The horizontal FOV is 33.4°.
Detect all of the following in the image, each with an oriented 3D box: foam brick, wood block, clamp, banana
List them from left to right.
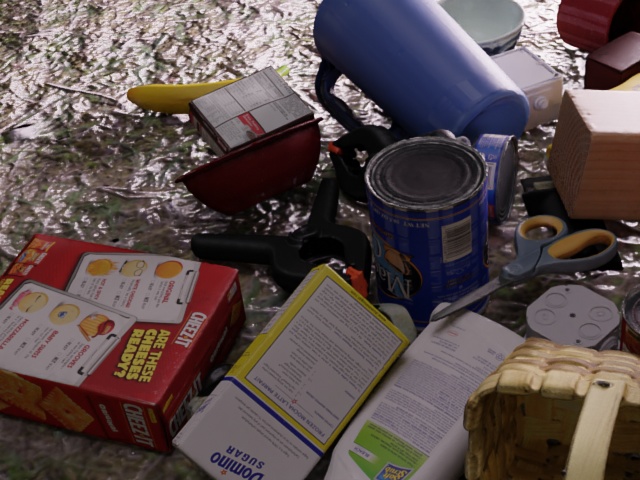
[{"bbox_3d":[-0.132,-0.171,1.255,0.198,0.037,0.069,-7,21,0],"label":"banana"},{"bbox_3d":[-0.007,0.001,1.001,0.164,0.036,0.210,-30,32,-24],"label":"clamp"},{"bbox_3d":[0.063,-0.058,1.054,0.039,0.120,0.172,16,2,-35],"label":"clamp"},{"bbox_3d":[0.335,-0.186,1.170,0.078,0.051,0.053,-29,43,-23],"label":"foam brick"},{"bbox_3d":[0.326,-0.077,0.978,0.206,0.090,0.091,1,35,-5],"label":"wood block"}]

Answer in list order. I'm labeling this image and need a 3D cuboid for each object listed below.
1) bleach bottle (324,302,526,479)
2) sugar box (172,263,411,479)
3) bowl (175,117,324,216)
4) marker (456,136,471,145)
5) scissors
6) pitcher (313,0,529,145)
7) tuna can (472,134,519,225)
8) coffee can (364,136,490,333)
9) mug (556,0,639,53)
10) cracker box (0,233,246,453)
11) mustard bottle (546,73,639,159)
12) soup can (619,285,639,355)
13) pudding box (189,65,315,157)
[{"bbox_3d":[0.058,0.156,0.804,0.103,0.068,0.250,24,52,35],"label":"bleach bottle"},{"bbox_3d":[-0.021,0.114,0.805,0.093,0.048,0.176,42,77,-6],"label":"sugar box"},{"bbox_3d":[-0.060,-0.067,1.063,0.162,0.055,0.162,-24,3,1],"label":"bowl"},{"bbox_3d":[0.102,-0.082,1.053,0.020,0.020,0.121,-38,15,-31],"label":"marker"},{"bbox_3d":[0.158,0.019,0.903,0.201,0.016,0.096,-15,31,-20],"label":"scissors"},{"bbox_3d":[0.101,-0.172,1.132,0.144,0.149,0.243,-24,53,-20],"label":"pitcher"},{"bbox_3d":[0.165,-0.059,1.022,0.034,0.086,0.086,8,42,21],"label":"tuna can"},{"bbox_3d":[0.095,-0.004,0.925,0.103,0.140,0.103,-5,40,4],"label":"coffee can"},{"bbox_3d":[0.325,-0.264,1.218,0.093,0.117,0.082,-33,40,-23],"label":"mug"},{"bbox_3d":[-0.194,0.085,0.929,0.214,0.072,0.164,9,44,19],"label":"cracker box"},{"bbox_3d":[0.306,-0.119,1.080,0.191,0.058,0.096,-24,39,-23],"label":"mustard bottle"},{"bbox_3d":[0.262,0.090,0.811,0.068,0.102,0.068,-5,39,4],"label":"soup can"},{"bbox_3d":[-0.076,-0.136,1.182,0.113,0.039,0.090,-26,58,-23],"label":"pudding box"}]
